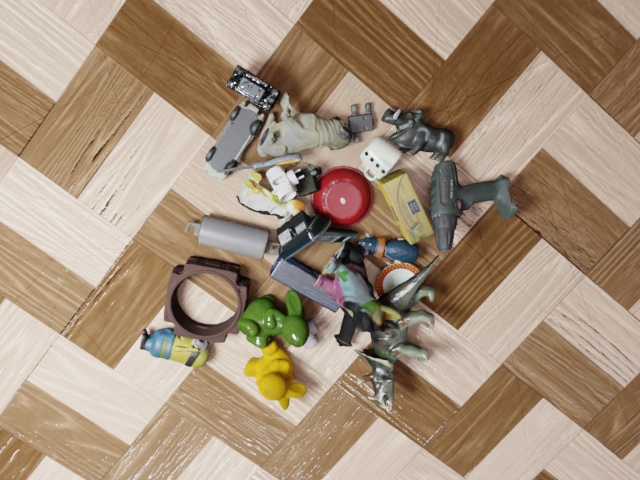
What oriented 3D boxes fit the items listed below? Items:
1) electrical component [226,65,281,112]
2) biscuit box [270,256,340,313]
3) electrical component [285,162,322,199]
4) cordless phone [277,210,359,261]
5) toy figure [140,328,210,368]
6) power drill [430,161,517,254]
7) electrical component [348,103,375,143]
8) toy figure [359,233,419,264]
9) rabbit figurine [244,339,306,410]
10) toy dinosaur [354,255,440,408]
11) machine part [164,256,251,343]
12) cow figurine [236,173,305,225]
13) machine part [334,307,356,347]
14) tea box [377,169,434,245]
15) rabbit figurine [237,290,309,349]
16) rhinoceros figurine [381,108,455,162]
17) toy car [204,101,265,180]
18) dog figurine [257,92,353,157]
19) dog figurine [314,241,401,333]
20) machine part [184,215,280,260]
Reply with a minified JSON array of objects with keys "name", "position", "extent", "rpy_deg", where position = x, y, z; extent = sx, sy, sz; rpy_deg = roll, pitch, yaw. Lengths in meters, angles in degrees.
[{"name":"electrical component","position":[-0.152,-0.347,1.236],"extent":[0.115,0.134,0.058],"rpy_deg":[29,100,-7]},{"name":"biscuit box","position":[-0.030,0.108,1.390],"extent":[0.202,0.059,0.062],"rpy_deg":[31,102,-10]},{"name":"electrical component","position":[-0.042,-0.148,1.321],"extent":[0.102,0.045,0.078],"rpy_deg":[-11,89,26]},{"name":"cordless phone","position":[-0.003,-0.003,1.352],"extent":[0.146,0.184,0.089],"rpy_deg":[-35,61,40]},{"name":"toy figure","position":[-0.378,0.280,1.407],"extent":[0.180,0.082,0.089],"rpy_deg":[11,125,-13]},{"name":"power drill","position":[0.369,-0.082,1.321],"extent":[0.207,0.086,0.232],"rpy_deg":[-5,74,-4]},{"name":"electrical component","position":[0.103,-0.286,1.319],"extent":[0.063,0.021,0.094],"rpy_deg":[-6,103,-2]},{"name":"toy figure","position":[0.174,0.024,1.379],"extent":[0.155,0.064,0.057],"rpy_deg":[10,141,0]},{"name":"rabbit figurine","position":[-0.121,0.365,1.392],"extent":[0.122,0.173,0.162],"rpy_deg":[-38,98,3]},{"name":"toy dinosaur","position":[0.192,0.219,1.387],"extent":[0.192,0.131,0.404],"rpy_deg":[5,102,2]},{"name":"machine part","position":[-0.289,0.153,1.377],"extent":[0.201,0.087,0.201],"rpy_deg":[12,104,-6]},{"name":"cow figurine","position":[-0.124,-0.088,1.330],"extent":[0.167,0.068,0.098],"rpy_deg":[29,135,-7]},{"name":"machine part","position":[0.074,0.216,1.419],"extent":[0.039,0.084,0.138],"rpy_deg":[-4,117,-34]},{"name":"tea box","position":[0.211,-0.083,1.335],"extent":[0.068,0.098,0.169],"rpy_deg":[-26,102,3]},{"name":"rabbit figurine","position":[-0.095,0.214,1.369],"extent":[0.170,0.159,0.121],"rpy_deg":[16,142,25]},{"name":"rhinoceros figurine","position":[0.237,-0.258,1.305],"extent":[0.190,0.073,0.112],"rpy_deg":[20,103,-7]},{"name":"toy car","position":[-0.209,-0.239,1.301],"extent":[0.073,0.056,0.201],"rpy_deg":[33,99,-3]},{"name":"dog figurine","position":[-0.035,-0.239,1.295],"extent":[0.190,0.121,0.172],"rpy_deg":[24,136,-25]},{"name":"dog figurine","position":[0.103,0.126,1.328],"extent":[0.219,0.191,0.108],"rpy_deg":[41,130,-2]},{"name":"machine part","position":[-0.215,-0.008,1.345],"extent":[0.243,0.079,0.079],"rpy_deg":[14,103,-4]}]
